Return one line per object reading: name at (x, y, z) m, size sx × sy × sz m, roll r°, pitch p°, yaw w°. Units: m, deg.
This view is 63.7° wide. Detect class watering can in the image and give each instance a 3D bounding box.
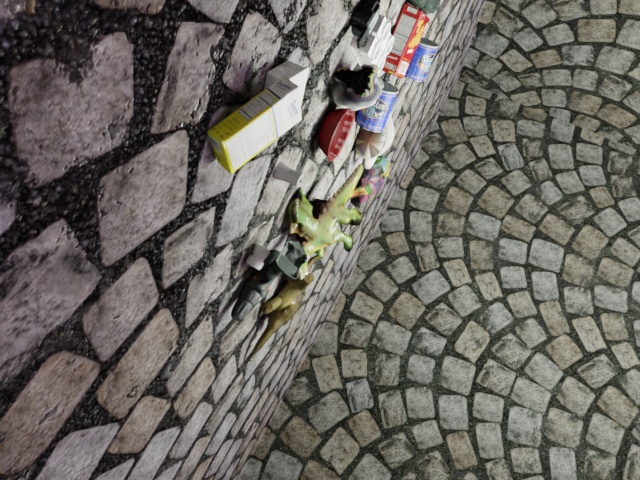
watering can at (0.226, -0.415, 1.882) m, size 0.343 × 0.104 × 0.227 m, roll -68°, pitch 168°, yaw 19°

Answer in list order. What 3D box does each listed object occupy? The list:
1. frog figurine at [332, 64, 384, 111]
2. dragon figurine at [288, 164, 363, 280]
frog figurine at (0.099, -0.395, 1.371) m, size 0.137 × 0.123 × 0.159 m, roll -30°, pitch 175°, yaw -1°
dragon figurine at (0.005, -0.077, 1.529) m, size 0.240 × 0.122 × 0.414 m, roll 27°, pitch 75°, yaw -49°
